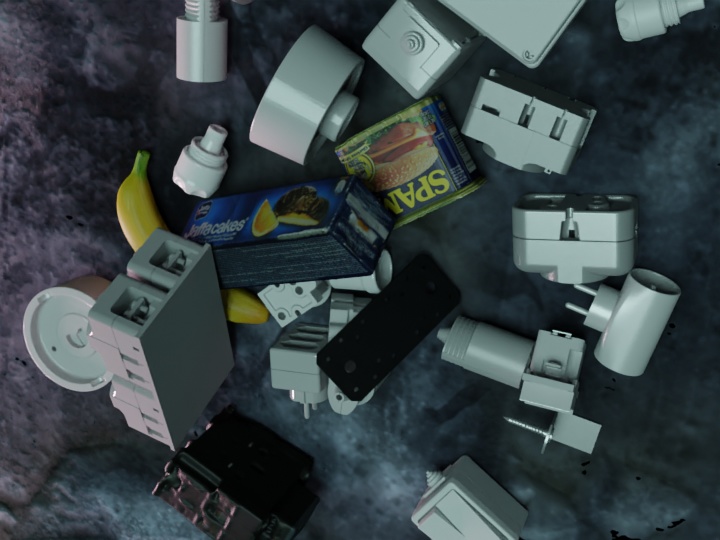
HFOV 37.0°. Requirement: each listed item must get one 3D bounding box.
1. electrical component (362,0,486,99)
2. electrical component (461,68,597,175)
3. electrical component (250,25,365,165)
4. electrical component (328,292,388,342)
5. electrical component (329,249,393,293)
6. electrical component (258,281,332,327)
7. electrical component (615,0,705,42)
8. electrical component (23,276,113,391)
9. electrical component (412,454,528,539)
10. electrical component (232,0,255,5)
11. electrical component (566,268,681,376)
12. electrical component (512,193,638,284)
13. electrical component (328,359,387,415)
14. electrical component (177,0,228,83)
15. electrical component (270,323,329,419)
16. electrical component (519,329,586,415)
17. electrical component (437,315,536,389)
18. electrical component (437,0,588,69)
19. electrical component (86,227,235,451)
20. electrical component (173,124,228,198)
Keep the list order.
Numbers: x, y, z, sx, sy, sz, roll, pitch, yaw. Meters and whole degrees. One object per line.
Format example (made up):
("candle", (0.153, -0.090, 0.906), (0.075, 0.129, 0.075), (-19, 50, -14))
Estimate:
("electrical component", (0.046, -0.173, 0.830), (0.062, 0.096, 0.061), (44, 118, 2))
("electrical component", (0.131, -0.113, 0.845), (0.089, 0.050, 0.055), (24, 115, 12))
("electrical component", (-0.036, -0.136, 0.872), (0.060, 0.108, 0.108), (30, 117, 2))
("electrical component", (0.001, 0.046, 0.948), (0.055, 0.066, 0.048), (5, 108, -2))
("electrical component", (0.000, 0.000, 0.943), (0.046, 0.040, 0.040), (2, 109, 26))
("electrical component", (-0.054, 0.016, 0.959), (0.066, 0.055, 0.048), (-34, 94, 27))
("electrical component", (0.222, -0.191, 0.792), (0.061, 0.035, 0.035), (-10, 105, 22))
("electrical component", (-0.266, 0.057, 1.053), (0.108, 0.060, 0.108), (7, 111, 18))
("electrical component", (0.094, 0.219, 0.973), (0.096, 0.061, 0.061), (42, 117, 2))
("electrical component", (-0.097, -0.259, 0.865), (0.051, 0.080, 0.080), (30, 117, 15))
("electrical component", (0.208, 0.035, 0.872), (0.079, 0.044, 0.077), (23, 115, 12))
("electrical component", (0.172, -0.026, 0.859), (0.095, 0.054, 0.059), (3, 109, 20))
("electrical component", (-0.004, 0.096, 0.955), (0.043, 0.081, 0.043), (7, 111, 19))
("electrical component", (-0.135, -0.205, 0.918), (0.043, 0.043, 0.081), (10, 112, 17))
("electrical component", (-0.046, 0.097, 0.980), (0.047, 0.066, 0.076), (5, 110, 19))
("electrical component", (0.162, 0.084, 0.892), (0.042, 0.081, 0.063), (12, 83, 15))
("electrical component", (0.106, 0.067, 0.924), (0.081, 0.043, 0.043), (20, 114, 13))
("electrical component", (0.123, -0.227, 0.804), (0.109, 0.056, 0.108), (38, 117, 5))
("electrical component", (-0.174, 0.062, 0.950), (0.060, 0.105, 0.186), (22, 146, 17))
("electrical component", (-0.138, -0.099, 0.957), (0.043, 0.043, 0.062), (33, 115, 7))
